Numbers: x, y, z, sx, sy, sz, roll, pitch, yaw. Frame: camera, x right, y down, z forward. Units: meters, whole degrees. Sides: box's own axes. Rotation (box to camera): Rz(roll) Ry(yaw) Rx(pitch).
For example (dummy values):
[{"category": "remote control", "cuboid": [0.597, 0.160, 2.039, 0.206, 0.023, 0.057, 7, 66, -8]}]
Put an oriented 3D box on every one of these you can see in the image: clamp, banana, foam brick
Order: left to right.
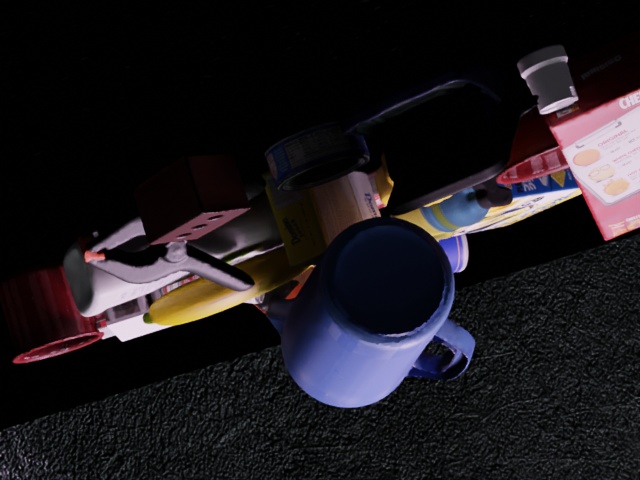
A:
[{"category": "clamp", "cuboid": [-0.127, 0.008, 0.956, 0.171, 0.120, 0.039, -12, -151, -16]}, {"category": "foam brick", "cuboid": [-0.105, -0.033, 0.863, 0.052, 0.051, 0.078, -10, 168, -45]}, {"category": "banana", "cuboid": [-0.087, 0.042, 1.046, 0.198, 0.037, 0.069, -21, -166, 0]}]

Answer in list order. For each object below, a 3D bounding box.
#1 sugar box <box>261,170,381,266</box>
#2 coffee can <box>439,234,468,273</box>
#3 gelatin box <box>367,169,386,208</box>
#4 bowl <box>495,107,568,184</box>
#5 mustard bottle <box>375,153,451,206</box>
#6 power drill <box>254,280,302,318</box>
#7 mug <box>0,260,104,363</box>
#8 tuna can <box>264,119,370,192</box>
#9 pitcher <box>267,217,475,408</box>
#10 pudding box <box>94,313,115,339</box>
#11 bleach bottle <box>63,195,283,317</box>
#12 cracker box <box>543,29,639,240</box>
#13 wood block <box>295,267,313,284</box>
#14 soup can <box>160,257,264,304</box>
[{"category": "sugar box", "cuboid": [0.010, -0.024, 1.032, 0.048, 0.093, 0.176, -21, 171, 19]}, {"category": "coffee can", "cuboid": [0.114, 0.012, 1.438, 0.140, 0.103, 0.103, -16, 171, -15]}, {"category": "gelatin box", "cuboid": [0.057, -0.052, 1.160, 0.089, 0.030, 0.073, -23, 170, 27]}, {"category": "bowl", "cuboid": [0.250, -0.112, 1.105, 0.162, 0.055, 0.162, -18, 171, -3]}, {"category": "mustard bottle", "cuboid": [0.105, -0.077, 1.011, 0.096, 0.058, 0.191, -13, 171, -3]}, {"category": "power drill", "cuboid": [-0.049, 0.064, 1.247, 0.057, 0.184, 0.188, -47, 179, -5]}, {"category": "mug", "cuboid": [-0.278, 0.074, 1.075, 0.093, 0.081, 0.117, -12, 169, -38]}, {"category": "tuna can", "cuboid": [-0.002, -0.071, 0.903, 0.086, 0.034, 0.086, -18, 172, -3]}, {"category": "pitcher", "cuboid": [0.050, 0.068, 0.934, 0.149, 0.145, 0.243, -22, 167, -12]}, {"category": "pudding box", "cuboid": [-0.255, 0.096, 1.413, 0.090, 0.039, 0.113, -16, 170, -12]}, {"category": "bleach bottle", "cuboid": [-0.117, 0.004, 1.046, 0.250, 0.068, 0.103, -17, 174, -25]}, {"category": "cracker box", "cuboid": [0.303, -0.102, 0.969, 0.164, 0.072, 0.213, -23, 144, 16]}, {"category": "wood block", "cuboid": [0.017, 0.042, 1.363, 0.090, 0.091, 0.206, -20, 174, -21]}, {"category": "soup can", "cuboid": [-0.111, 0.034, 1.120, 0.102, 0.068, 0.068, 0, 173, 5]}]
